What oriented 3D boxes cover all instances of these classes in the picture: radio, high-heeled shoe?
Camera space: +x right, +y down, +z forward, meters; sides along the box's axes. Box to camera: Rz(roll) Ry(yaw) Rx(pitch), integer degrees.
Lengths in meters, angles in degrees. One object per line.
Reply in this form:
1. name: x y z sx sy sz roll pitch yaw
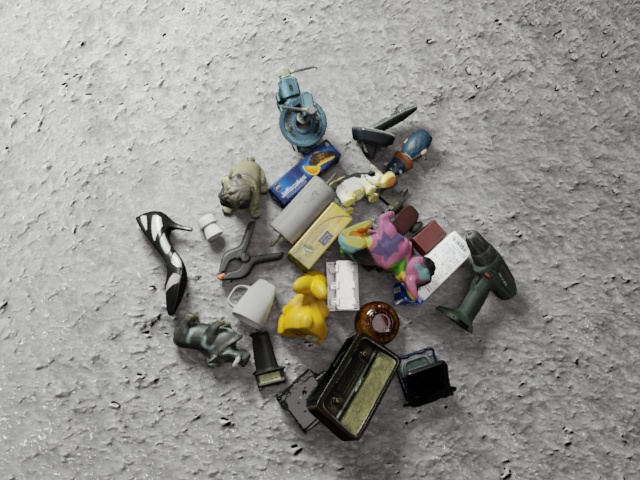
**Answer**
1. radio: 0.080 0.336 1.255 0.131 0.073 0.229 39 58 -4
2. high-heeled shoe: -0.392 0.052 1.294 0.145 0.086 0.248 7 75 -1

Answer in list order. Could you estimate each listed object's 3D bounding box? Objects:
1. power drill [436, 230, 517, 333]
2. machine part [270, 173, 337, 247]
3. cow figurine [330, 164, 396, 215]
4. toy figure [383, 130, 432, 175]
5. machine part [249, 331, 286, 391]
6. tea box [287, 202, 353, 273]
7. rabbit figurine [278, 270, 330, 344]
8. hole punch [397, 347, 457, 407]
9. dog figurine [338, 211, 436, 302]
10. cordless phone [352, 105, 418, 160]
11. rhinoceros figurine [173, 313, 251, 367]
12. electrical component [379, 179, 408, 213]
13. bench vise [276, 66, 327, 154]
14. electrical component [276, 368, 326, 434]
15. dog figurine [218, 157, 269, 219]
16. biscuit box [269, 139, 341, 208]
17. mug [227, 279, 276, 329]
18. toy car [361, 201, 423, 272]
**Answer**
1. power drill: 0.378 0.112 1.328 0.231 0.086 0.207 39 81 -31
2. machine part: -0.040 -0.073 1.325 0.079 0.079 0.243 43 87 2
3. cow figurine: 0.108 -0.142 1.384 0.167 0.068 0.098 -29 60 -11
4. toy figure: 0.233 -0.222 1.416 0.154 0.064 0.057 -48 125 -7
5. machine part: -0.131 0.286 1.299 0.084 0.039 0.139 -17 84 0
6. tea box: -0.003 -0.004 1.333 0.068 0.098 0.169 42 77 1
7. rabbit figurine: -0.031 0.144 1.291 0.122 0.162 0.173 13 61 9
8. hole punch: 0.250 0.333 1.314 0.142 0.092 0.115 -17 113 -11
9. dog figurine: 0.162 0.052 1.270 0.192 0.108 0.219 -22 78 -2
10. cordless phone: 0.177 -0.290 1.369 0.184 0.147 0.088 -30 103 3
11. rhinoceros figurine: -0.254 0.242 1.275 0.190 0.073 0.112 20 77 -2
12. electrical component: 0.187 -0.111 1.409 0.063 0.021 0.094 40 80 3
13. bench vise: -0.047 -0.326 1.325 0.129 0.241 0.223 -6 97 -10
14. electrical component: -0.021 0.376 1.284 0.134 0.058 0.115 -41 88 -10
15. dog figurine: -0.183 -0.143 1.292 0.121 0.190 0.172 -2 79 -6
16. biscuit box: -0.039 -0.168 1.377 0.203 0.059 0.063 -42 86 -11
17. mug: -0.162 0.146 1.304 0.110 0.080 0.107 29 67 6
18. toy car: 0.175 -0.007 1.372 0.089 0.053 0.202 42 84 -7
